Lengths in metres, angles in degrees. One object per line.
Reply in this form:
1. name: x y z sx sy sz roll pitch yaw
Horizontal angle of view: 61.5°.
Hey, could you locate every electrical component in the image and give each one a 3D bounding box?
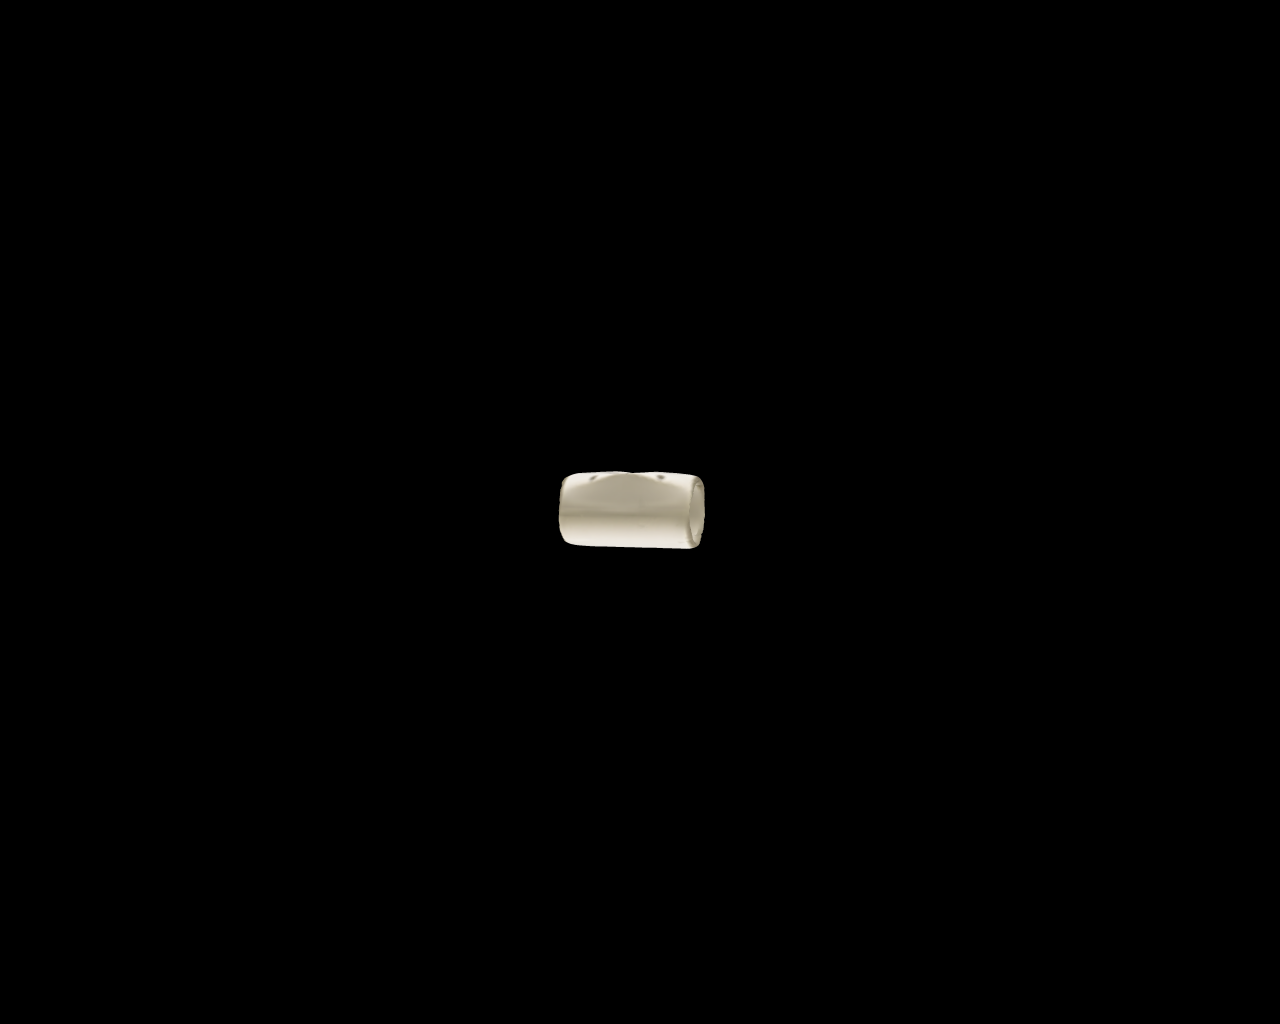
1. electrical component: 0.001 -0.003 0.650 0.077 0.043 0.079 1 4 15
